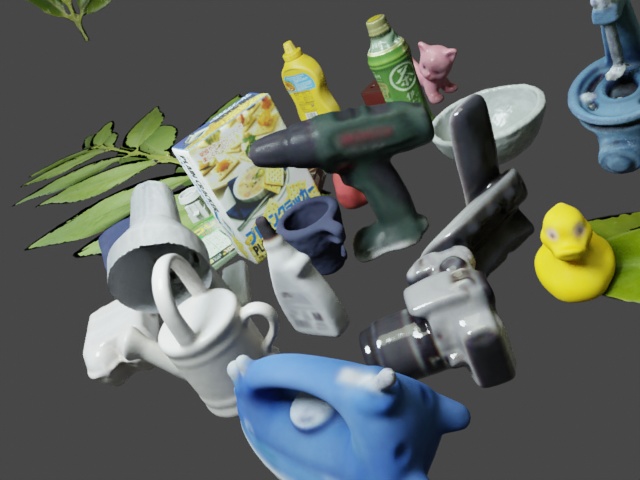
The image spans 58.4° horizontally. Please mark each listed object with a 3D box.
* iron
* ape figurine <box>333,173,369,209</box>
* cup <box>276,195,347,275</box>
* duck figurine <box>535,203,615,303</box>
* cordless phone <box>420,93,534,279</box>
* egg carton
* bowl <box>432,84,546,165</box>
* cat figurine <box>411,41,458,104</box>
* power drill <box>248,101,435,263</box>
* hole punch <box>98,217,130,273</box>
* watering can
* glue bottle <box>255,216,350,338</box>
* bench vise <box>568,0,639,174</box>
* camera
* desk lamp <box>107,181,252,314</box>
[{"bbox_3d":[-0.009,0.150,0.516,0.257,0.142,0.119,-2,39,38],"label":"iron"},{"bbox_3d":[0.049,-0.101,0.901,0.076,0.092,0.077,-40,32,-19],"label":"ape figurine"},{"bbox_3d":[0.007,0.003,0.774,0.092,0.095,0.117,-42,33,-22],"label":"cup"},{"bbox_3d":[0.254,0.001,0.586,0.077,0.086,0.104,-13,34,25],"label":"duck figurine"},{"bbox_3d":[0.161,-0.058,0.653,0.148,0.185,0.093,-43,33,-24],"label":"cordless phone"},{"bbox_3d":[-0.280,0.137,0.827,0.107,0.069,0.150,-29,30,-1],"label":"egg carton"},{"bbox_3d":[0.250,-0.156,0.839,0.167,0.075,0.167,-20,31,13],"label":"bowl"},{"bbox_3d":[0.210,-0.329,1.093,0.067,0.118,0.127,-36,31,-14],"label":"cat figurine"},{"bbox_3d":[0.049,-0.078,0.749,0.229,0.209,0.075,-22,31,11],"label":"power drill"},{"bbox_3d":[-0.335,0.017,1.034,0.108,0.091,0.101,-30,30,-3],"label":"hole punch"},{"bbox_3d":[-0.135,0.103,0.637,0.173,0.194,0.100,-31,30,-5],"label":"watering can"},{"bbox_3d":[-0.030,0.042,0.666,0.077,0.173,0.037,1,41,40],"label":"glue bottle"},{"bbox_3d":[0.361,-0.219,0.701,0.121,0.220,0.207,-12,34,26],"label":"bench vise"},{"bbox_3d":[0.106,0.079,0.572,0.136,0.101,0.143,-22,31,10],"label":"camera"},{"bbox_3d":[-0.185,0.034,0.764,0.118,0.214,0.203,-26,30,4],"label":"desk lamp"}]
